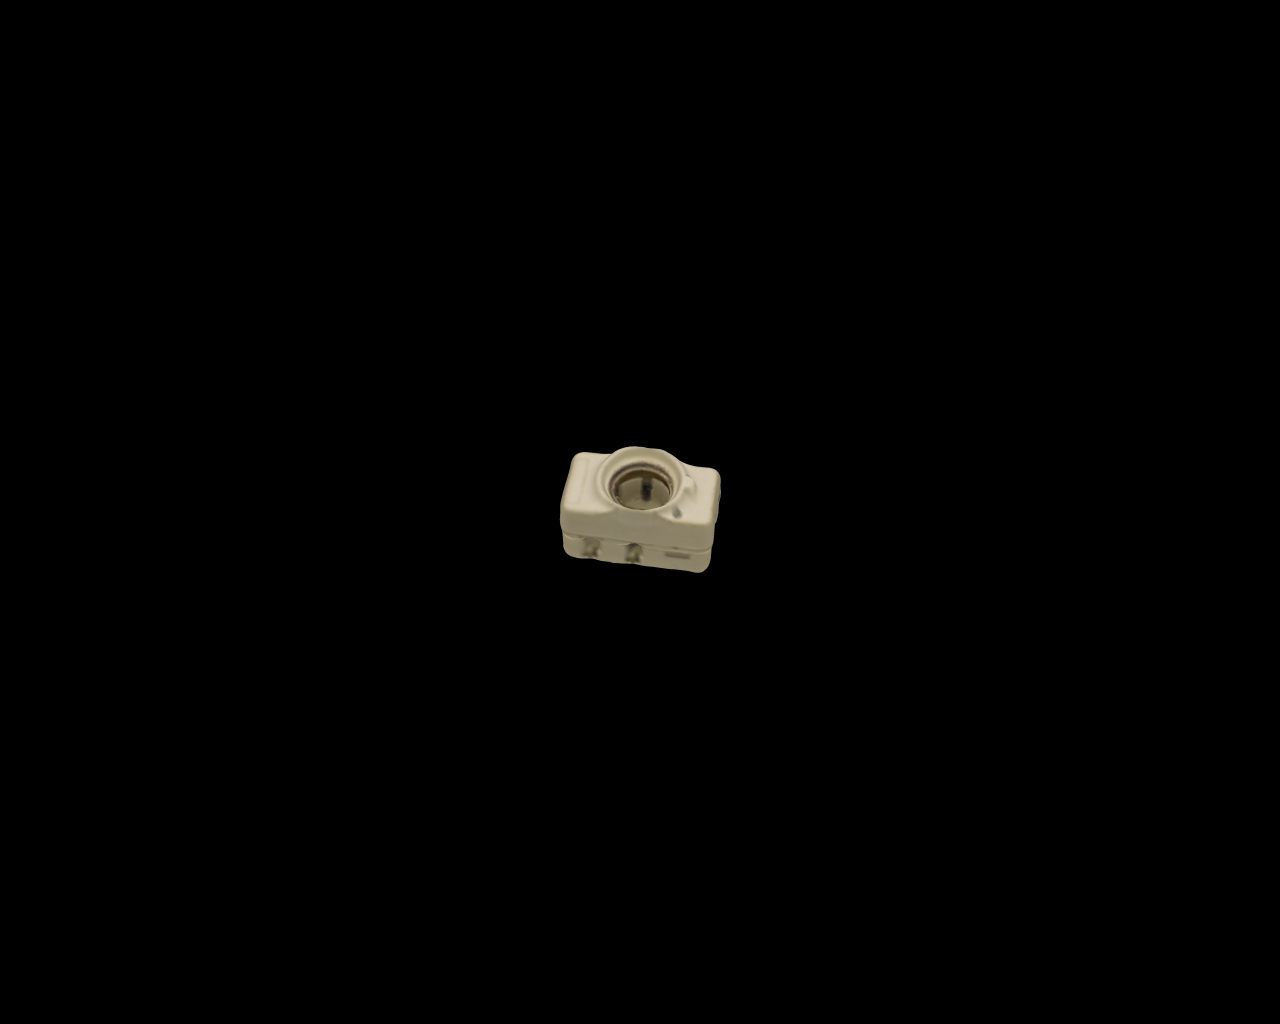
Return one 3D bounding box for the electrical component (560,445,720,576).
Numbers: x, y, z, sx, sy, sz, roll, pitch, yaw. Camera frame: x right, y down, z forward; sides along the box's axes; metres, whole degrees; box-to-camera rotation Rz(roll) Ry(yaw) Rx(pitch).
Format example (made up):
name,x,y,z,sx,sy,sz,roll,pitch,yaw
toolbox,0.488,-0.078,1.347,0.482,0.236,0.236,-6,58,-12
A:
name,x,y,z,sx,sy,sz,roll,pitch,yaw
electrical component,0.001,-0.003,0.650,0.089,0.050,0.055,7,-40,6
